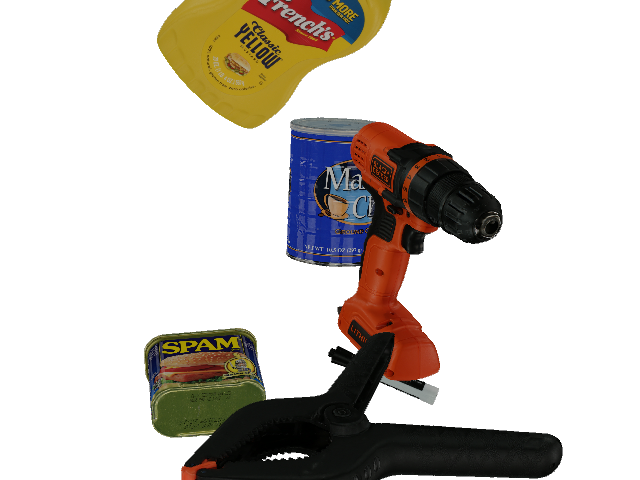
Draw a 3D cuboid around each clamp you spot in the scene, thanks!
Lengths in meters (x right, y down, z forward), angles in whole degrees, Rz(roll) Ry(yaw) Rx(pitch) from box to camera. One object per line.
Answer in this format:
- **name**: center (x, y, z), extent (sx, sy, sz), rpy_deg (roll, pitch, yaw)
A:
- **clamp**: center (0.010, 0.109, 0.620), extent (0.209, 0.036, 0.165), rpy_deg (-9, 24, -27)

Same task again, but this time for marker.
- **marker**: center (0.065, 0.140, 1.116), extent (0.121, 0.020, 0.020), rpy_deg (22, 4, 10)

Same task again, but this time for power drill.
- **power drill**: center (0.074, 0.015, 0.859), extent (0.057, 0.188, 0.185), rpy_deg (-3, 26, -26)

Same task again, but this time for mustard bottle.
- **mustard bottle**: center (-0.012, -0.156, 0.689), extent (0.192, 0.096, 0.058), rpy_deg (-32, 24, 33)

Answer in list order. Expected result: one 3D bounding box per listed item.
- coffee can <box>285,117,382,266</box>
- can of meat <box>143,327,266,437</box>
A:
- **coffee can**: center (0.017, -0.053, 1.113), extent (0.103, 0.140, 0.103), rpy_deg (2, 13, -1)
- **can of meat**: center (-0.100, 0.124, 0.926), extent (0.102, 0.057, 0.084), rpy_deg (-4, 27, -9)
